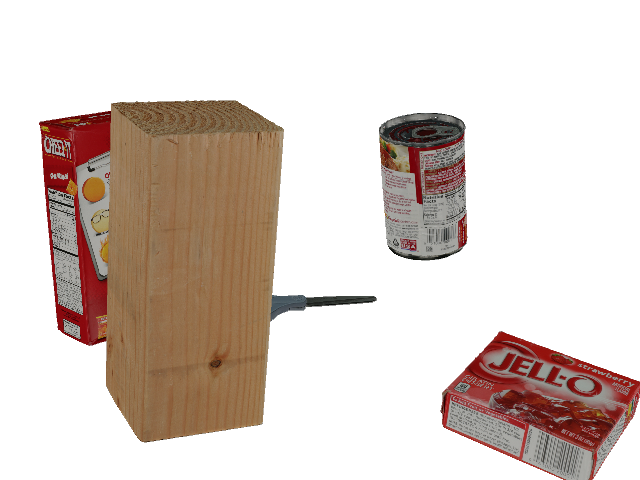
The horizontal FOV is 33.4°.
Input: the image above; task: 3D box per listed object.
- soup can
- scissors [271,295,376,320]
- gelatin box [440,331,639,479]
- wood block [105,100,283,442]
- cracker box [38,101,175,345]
[{"bbox_3d":[0.084,-0.043,0.858,0.068,0.102,0.068,-5,26,2],"label":"soup can"},{"bbox_3d":[-0.033,0.078,1.194,0.201,0.016,0.096,4,24,-4],"label":"scissors"},{"bbox_3d":[0.122,0.091,0.594,0.089,0.030,0.073,20,34,28],"label":"gelatin box"},{"bbox_3d":[-0.088,0.017,0.710,0.090,0.206,0.090,-4,21,-26],"label":"wood block"},{"bbox_3d":[-0.186,-0.022,1.062,0.163,0.214,0.072,-16,21,-42],"label":"cracker box"}]
